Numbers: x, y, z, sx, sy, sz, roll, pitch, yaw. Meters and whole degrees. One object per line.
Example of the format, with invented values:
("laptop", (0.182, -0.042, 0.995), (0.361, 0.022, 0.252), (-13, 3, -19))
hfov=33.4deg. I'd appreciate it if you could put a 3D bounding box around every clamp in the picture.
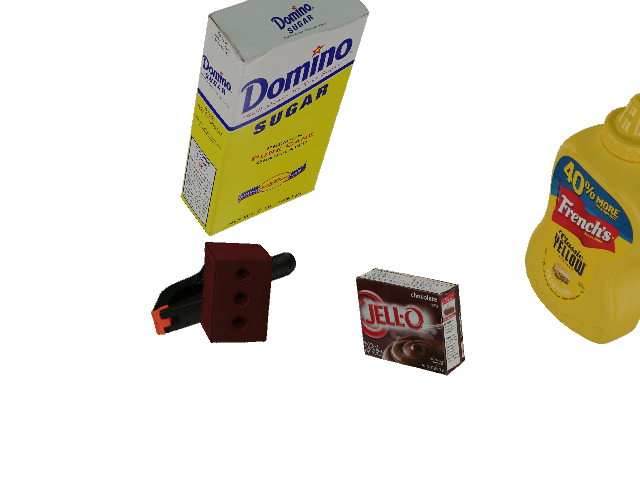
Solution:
("clamp", (-0.108, 0.050, 1.155), (0.120, 0.039, 0.171), (-5, 26, 35))

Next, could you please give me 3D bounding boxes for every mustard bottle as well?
("mustard bottle", (0.195, -0.021, 0.724), (0.058, 0.192, 0.096), (-20, 52, -21))

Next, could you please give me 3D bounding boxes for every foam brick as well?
("foam brick", (-0.075, 0.045, 0.945), (0.053, 0.078, 0.051), (0, 15, -16))

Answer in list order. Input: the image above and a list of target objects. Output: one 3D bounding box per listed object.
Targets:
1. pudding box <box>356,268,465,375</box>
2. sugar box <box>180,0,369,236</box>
("pudding box", (0.093, 0.082, 1.107), (0.114, 0.090, 0.039), (8, 25, 40))
("sugar box", (-0.033, -0.082, 0.683), (0.093, 0.048, 0.176), (-26, -22, -27))
